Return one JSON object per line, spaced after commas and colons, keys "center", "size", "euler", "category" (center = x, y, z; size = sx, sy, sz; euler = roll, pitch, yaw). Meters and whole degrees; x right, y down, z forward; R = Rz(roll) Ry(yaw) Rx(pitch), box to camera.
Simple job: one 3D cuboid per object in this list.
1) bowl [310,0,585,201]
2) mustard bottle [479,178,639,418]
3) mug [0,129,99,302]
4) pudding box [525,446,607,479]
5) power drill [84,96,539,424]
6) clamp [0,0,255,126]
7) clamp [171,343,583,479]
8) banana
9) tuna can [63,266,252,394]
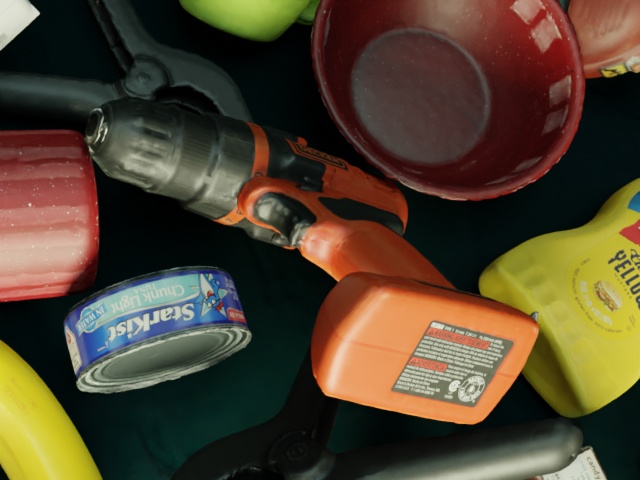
{"center": [0.067, -0.093, 0.612], "size": [0.162, 0.055, 0.162], "euler": [4, 74, -14], "category": "bowl"}
{"center": [0.190, 0.015, 0.606], "size": [0.191, 0.058, 0.096], "euler": [-27, 78, -22], "category": "mustard bottle"}
{"center": [-0.157, -0.018, 0.522], "size": [0.081, 0.093, 0.117], "euler": [-4, 35, -21], "category": "mug"}
{"center": [0.122, 0.162, 0.517], "size": [0.039, 0.090, 0.113], "euler": [-22, 78, -21], "category": "pudding box"}
{"center": [-0.003, 0.001, 0.486], "size": [0.184, 0.057, 0.188], "euler": [15, 22, -35], "category": "power drill"}
{"center": [-0.099, -0.091, 0.582], "size": [0.171, 0.039, 0.120], "euler": [27, 72, -10], "category": "clamp"}
{"center": [-0.008, 0.102, 0.502], "size": [0.209, 0.036, 0.165], "euler": [-30, 39, -16], "category": "clamp"}
{"center": [-0.132, 0.109, 0.489], "size": [0.198, 0.037, 0.069], "euler": [57, 27, -3], "category": "banana"}
{"center": [-0.078, 0.044, 0.513], "size": [0.086, 0.086, 0.034], "euler": [-13, 73, -18], "category": "tuna can"}
